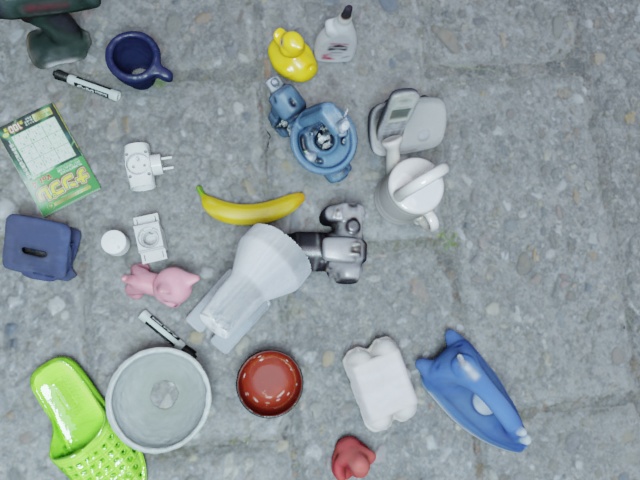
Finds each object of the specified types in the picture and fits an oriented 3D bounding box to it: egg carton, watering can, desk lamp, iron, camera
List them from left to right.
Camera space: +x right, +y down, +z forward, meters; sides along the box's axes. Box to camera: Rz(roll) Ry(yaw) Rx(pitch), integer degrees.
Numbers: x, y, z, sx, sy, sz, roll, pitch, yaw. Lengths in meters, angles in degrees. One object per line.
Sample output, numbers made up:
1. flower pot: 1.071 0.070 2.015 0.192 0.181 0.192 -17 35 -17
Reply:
1. desk lamp: -0.119 0.085 0.918 0.118 0.213 0.203 40 79 0
2. camera: 0.009 0.004 1.004 0.137 0.100 0.143 2 82 -7
3. egg carton: 0.107 0.250 0.998 0.107 0.069 0.150 -20 85 -10
4. watering can: 0.157 -0.096 0.989 0.173 0.194 0.101 40 79 0
5. iron: 0.289 0.279 0.982 0.119 0.141 0.258 -42 89 -11

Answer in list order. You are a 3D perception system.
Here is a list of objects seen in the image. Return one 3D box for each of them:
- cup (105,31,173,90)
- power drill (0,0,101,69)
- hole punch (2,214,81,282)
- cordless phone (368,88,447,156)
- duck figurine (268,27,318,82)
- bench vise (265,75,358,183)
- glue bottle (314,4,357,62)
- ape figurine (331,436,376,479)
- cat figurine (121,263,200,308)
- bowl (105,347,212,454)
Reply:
1. cup: -0.307 -0.299 1.006 0.118 0.095 0.092 26 80 -3
2. power drill: -0.467 -0.364 0.936 0.230 0.208 0.075 -18 85 -9
3. hole punch: -0.460 0.015 0.945 0.109 0.091 0.101 12 81 -6
4. cordless phone: 0.165 -0.220 1.012 0.147 0.185 0.094 -12 84 -9
5. duck figurine: -0.047 -0.346 1.052 0.104 0.086 0.077 42 79 0
6. bench vise: -0.022 -0.194 0.966 0.207 0.219 0.121 31 80 -2
7. glue bottle: 0.035 -0.370 1.022 0.078 0.173 0.037 -6 83 -8
8. ape figurine: 0.059 0.374 0.964 0.078 0.092 0.076 -7 83 -8
9. cat figurine: -0.264 0.074 0.949 0.128 0.117 0.067 11 81 -6
10. bowl: -0.261 0.259 0.946 0.167 0.074 0.167 1 82 -7
